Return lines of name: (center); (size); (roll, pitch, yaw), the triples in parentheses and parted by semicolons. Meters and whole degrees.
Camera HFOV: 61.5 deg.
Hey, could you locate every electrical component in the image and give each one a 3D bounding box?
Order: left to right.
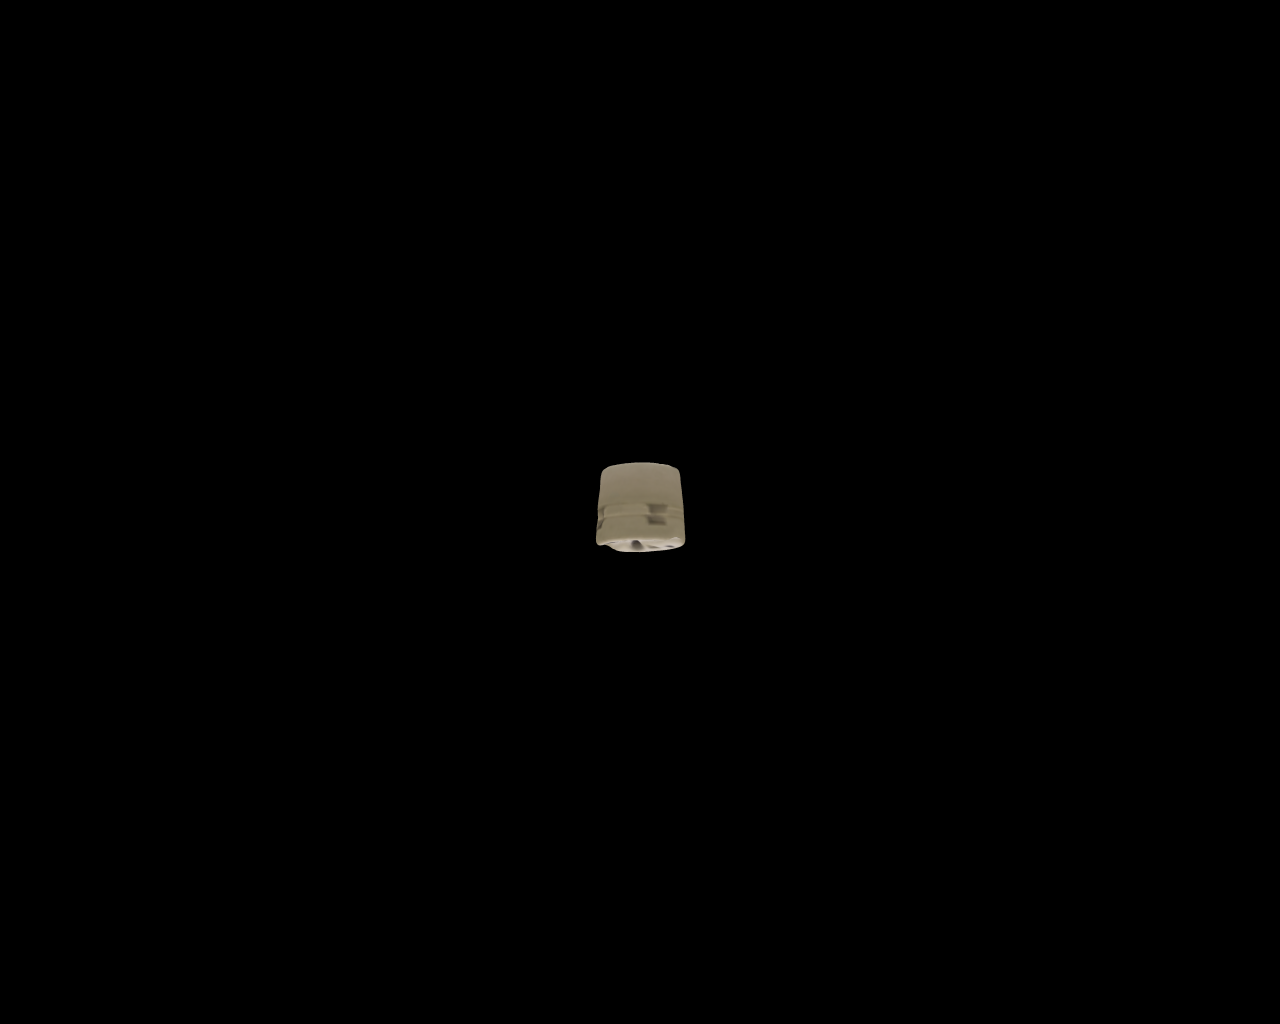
electrical component: (0.001, -0.003, 0.650); (0.055, 0.047, 0.055); (0, -10, 0)
